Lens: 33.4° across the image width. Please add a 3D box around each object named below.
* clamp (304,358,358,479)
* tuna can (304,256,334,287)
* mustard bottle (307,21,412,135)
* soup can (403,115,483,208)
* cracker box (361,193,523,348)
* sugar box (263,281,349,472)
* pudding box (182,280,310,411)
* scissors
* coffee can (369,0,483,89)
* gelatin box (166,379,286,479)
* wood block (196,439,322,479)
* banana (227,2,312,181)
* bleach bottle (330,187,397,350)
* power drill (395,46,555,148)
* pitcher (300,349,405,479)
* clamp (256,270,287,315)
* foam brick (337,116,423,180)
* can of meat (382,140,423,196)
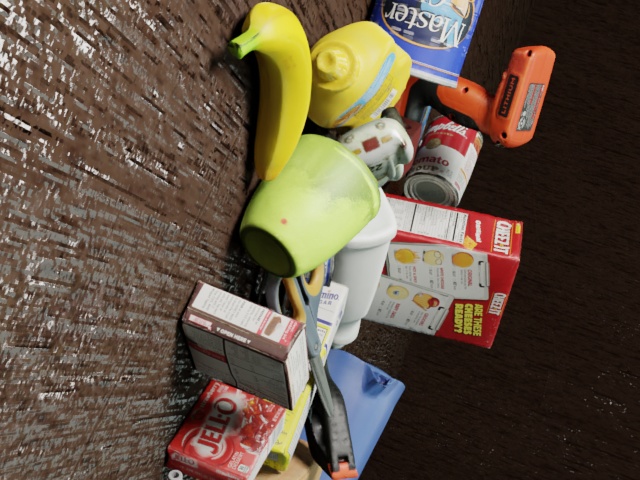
[{"bbox_3d":[-0.005,0.176,1.151,0.165,0.036,0.210,104,-25,-46],"label":"clamp"},{"bbox_3d":[-0.007,0.001,0.998,0.086,0.033,0.086,-179,-90,-85],"label":"tuna can"},{"bbox_3d":[0.026,-0.138,0.909,0.096,0.058,0.191,-48,172,9],"label":"mustard bottle"},{"bbox_3d":[0.143,-0.087,1.239,0.068,0.068,0.102,96,17,-52],"label":"soup can"},{"bbox_3d":[0.113,0.031,1.243,0.164,0.214,0.072,97,7,-48],"label":"cracker box"},{"bbox_3d":[-0.022,0.130,1.040,0.093,0.048,0.176,97,12,-69],"label":"sugar box"},{"bbox_3d":[-0.056,0.084,0.827,0.113,0.090,0.039,87,26,-64],"label":"pudding box"},{"bbox_3d":[-0.003,0.075,0.966,0.096,0.016,0.201,-67,150,-28],"label":"scissors"},{"bbox_3d":[0.105,-0.229,1.035,0.102,0.103,0.140,-26,135,-75],"label":"coffee can"},{"bbox_3d":[-0.079,0.167,0.908,0.089,0.073,0.030,-56,161,-49],"label":"gelatin box"},{"bbox_3d":[-0.064,0.264,1.111,0.206,0.091,0.090,-3,113,-78],"label":"wood block"},{"bbox_3d":[-0.034,-0.110,0.748,0.069,0.037,0.198,-47,162,-14],"label":"banana"},{"bbox_3d":[0.027,0.042,1.151,0.251,0.068,0.102,96,-22,-49],"label":"bleach bottle"},{"bbox_3d":[0.145,-0.185,1.107,0.057,0.188,0.184,-11,118,-50],"label":"power drill"},{"bbox_3d":[-0.001,0.266,1.382,0.242,0.145,0.149,-64,156,-14],"label":"pitcher"},{"bbox_3d":[-0.049,0.071,0.982,0.171,0.039,0.120,101,14,-71],"label":"clamp"},{"bbox_3d":[0.060,-0.103,1.105,0.053,0.078,0.051,-49,158,-63],"label":"foam brick"},{"bbox_3d":[0.104,-0.085,1.342,0.102,0.084,0.057,98,16,-47],"label":"can of meat"}]
